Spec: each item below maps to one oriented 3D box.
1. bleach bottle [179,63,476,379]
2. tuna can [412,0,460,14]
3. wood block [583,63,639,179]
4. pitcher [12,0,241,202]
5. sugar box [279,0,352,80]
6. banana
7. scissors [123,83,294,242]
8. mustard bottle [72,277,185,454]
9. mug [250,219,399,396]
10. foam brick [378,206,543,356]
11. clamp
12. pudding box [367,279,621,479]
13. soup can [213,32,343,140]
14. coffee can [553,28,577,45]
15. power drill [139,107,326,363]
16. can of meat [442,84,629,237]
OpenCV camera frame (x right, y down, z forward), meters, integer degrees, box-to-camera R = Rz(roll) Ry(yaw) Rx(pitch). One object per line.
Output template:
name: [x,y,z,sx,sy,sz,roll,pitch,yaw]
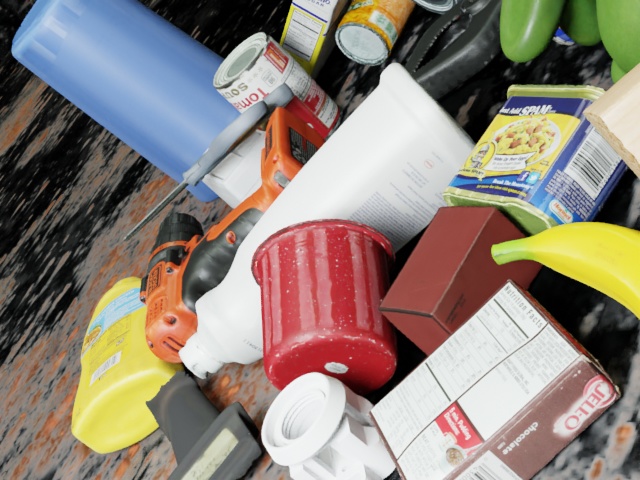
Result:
bleach bottle: [-0.005,0.001,0.730,0.251,0.102,0.068,-43,47,10]
tuna can: [0.094,-0.236,0.927,0.033,0.086,0.086,-54,27,-9]
wood block: [0.231,-0.093,0.485,0.206,0.091,0.090,-42,-1,12]
pitcher: [-0.173,-0.152,1.039,0.149,0.242,0.145,-42,27,26]
sugar box: [0.002,-0.219,1.000,0.093,0.048,0.176,-61,-3,-26]
banana: [0.156,0.035,0.506,0.069,0.037,0.198,-37,30,-1]
scissors: [-0.101,-0.059,0.882,0.202,0.016,0.096,-41,3,8]
mustard bottle: [-0.159,0.087,0.894,0.096,0.058,0.191,-40,27,14]
mug: [0.002,0.054,0.667,0.117,0.093,0.081,107,163,-50]
foam brick: [0.082,0.025,0.619,0.078,0.053,0.051,-56,27,-18]
clamp: [0.139,-0.181,0.835,0.210,0.036,0.165,-50,24,-7]
pudding box: [0.085,0.085,0.549,0.113,0.039,0.090,-43,25,6]
soup can: [-0.038,-0.128,0.958,0.069,0.102,0.068,-35,29,23]
coffee can: [0.204,-0.202,0.692,0.141,0.102,0.102,-23,35,41]
power drill: [-0.070,-0.013,0.840,0.188,0.057,0.184,-48,25,21]
can of meat: [0.132,-0.042,0.635,0.084,0.057,0.102,-55,26,-10]
